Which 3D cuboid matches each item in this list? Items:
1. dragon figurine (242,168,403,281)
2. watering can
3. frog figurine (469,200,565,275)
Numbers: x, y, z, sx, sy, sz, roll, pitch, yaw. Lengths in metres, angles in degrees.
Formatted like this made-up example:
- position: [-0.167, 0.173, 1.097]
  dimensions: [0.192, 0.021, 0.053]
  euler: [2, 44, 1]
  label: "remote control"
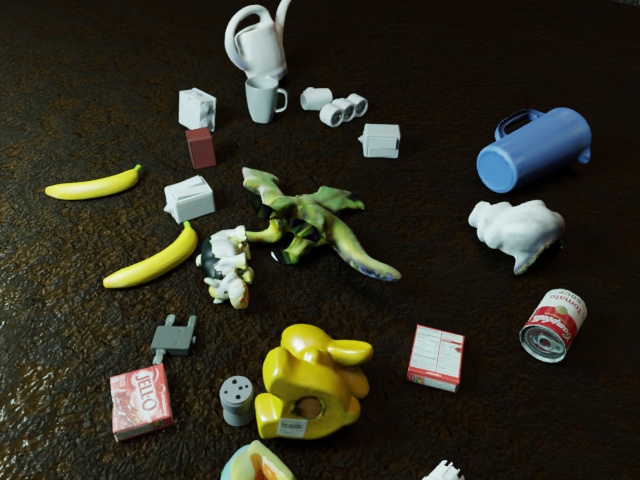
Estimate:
- position: [0.003, -0.049, 0.979]
  dimensions: [0.412, 0.119, 0.247]
  euler: [23, 37, 21]
  label: "dragon figurine"
- position: [-0.148, -0.571, 1.494]
  dimensions: [0.104, 0.220, 0.355]
  euler: [4, 37, 32]
  label: "watering can"
- position: [0.359, -0.030, 0.949]
  dimensions: [0.138, 0.120, 0.162]
  euler: [-32, 60, -8]
  label: "frog figurine"
